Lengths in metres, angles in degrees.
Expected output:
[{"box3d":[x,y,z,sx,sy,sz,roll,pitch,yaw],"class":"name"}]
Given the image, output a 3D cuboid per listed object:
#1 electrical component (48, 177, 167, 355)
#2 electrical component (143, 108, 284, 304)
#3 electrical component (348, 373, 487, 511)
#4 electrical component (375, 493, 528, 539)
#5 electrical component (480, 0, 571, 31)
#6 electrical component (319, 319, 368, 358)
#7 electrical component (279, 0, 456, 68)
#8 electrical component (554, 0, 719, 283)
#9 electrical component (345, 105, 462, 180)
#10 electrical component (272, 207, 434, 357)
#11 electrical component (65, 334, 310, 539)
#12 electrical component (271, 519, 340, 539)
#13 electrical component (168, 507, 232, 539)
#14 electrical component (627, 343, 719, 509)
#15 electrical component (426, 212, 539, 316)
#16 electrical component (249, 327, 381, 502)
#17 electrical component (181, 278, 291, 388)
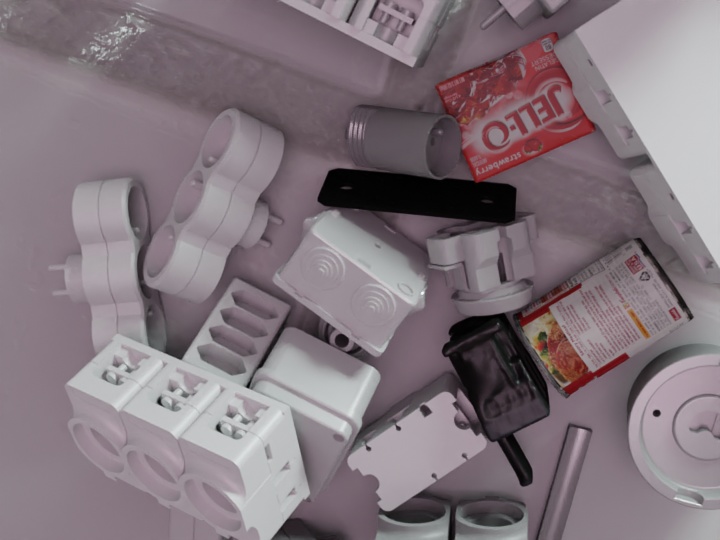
[{"box3d":[-0.190,0.005,0.781,0.074,0.052,0.138,-5,100,8],"class":"electrical component"},{"box3d":[-0.090,-0.038,0.761,0.074,0.052,0.138,23,101,-32],"class":"electrical component"},{"box3d":[0.042,0.121,0.770,0.089,0.055,0.050,-36,94,12],"class":"electrical component"},{"box3d":[0.060,0.209,0.718,0.105,0.186,0.060,1,101,7],"class":"electrical component"},{"box3d":[0.107,-0.180,0.692,0.076,0.083,0.047,-39,93,12],"class":"electrical component"},{"box3d":[-0.008,0.042,0.759,0.048,0.062,0.048,1,100,7],"class":"electrical component"},{"box3d":[-0.015,-0.193,0.702,0.150,0.089,0.061,27,103,2],"class":"electrical component"},{"box3d":[0.220,-0.095,0.690,0.105,0.060,0.186,-33,95,-6],"class":"electrical component"},{"box3d":[0.024,-0.088,0.734,0.081,0.043,0.043,14,104,37],"class":"electrical component"},{"box3d":[0.000,0.000,0.733,0.100,0.099,0.048,36,116,0],"class":"electrical component"},{"box3d":[-0.117,0.115,0.716,0.150,0.061,0.089,18,137,29],"class":"electrical component"},{"box3d":[-0.034,0.218,0.798,0.077,0.066,0.047,-4,101,-21],"class":"electrical component"},{"box3d":[-0.091,0.172,0.783,0.076,0.083,0.047,5,101,7],"class":"electrical component"},{"box3d":[0.236,0.102,0.739,0.108,0.060,0.108,1,101,7],"class":"electrical component"},{"box3d":[0.088,-0.003,0.738,0.078,0.058,0.057,-16,102,-23],"class":"electrical component"},{"box3d":[-0.042,0.103,0.749,0.078,0.057,0.113,27,140,2],"class":"electrical component"},{"box3d":[-0.094,0.064,0.774,0.047,0.083,0.075,27,141,2],"class":"electrical component"}]
